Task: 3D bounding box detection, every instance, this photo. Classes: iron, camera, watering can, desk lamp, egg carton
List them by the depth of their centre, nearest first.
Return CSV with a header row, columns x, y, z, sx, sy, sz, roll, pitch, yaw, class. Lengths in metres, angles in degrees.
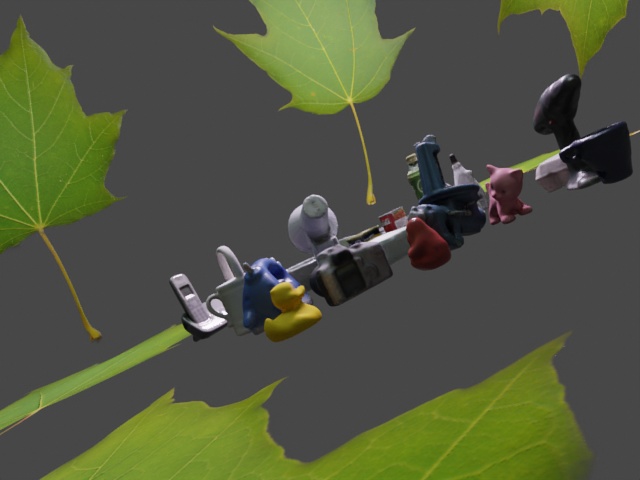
x,y,z,sx,sy,sz,roll,pitch,yaw,class
0.041,0.058,1.107,0.143,0.101,0.136,-25,2,-26,camera
-0.093,0.096,1.176,0.118,0.141,0.259,-24,2,11,iron
0.546,-0.160,1.235,0.107,0.069,0.150,-26,2,-37,egg carton
-0.171,0.100,1.261,0.100,0.194,0.173,-23,2,45,watering can
0.012,0.005,1.298,0.118,0.213,0.203,-25,2,-11,desk lamp

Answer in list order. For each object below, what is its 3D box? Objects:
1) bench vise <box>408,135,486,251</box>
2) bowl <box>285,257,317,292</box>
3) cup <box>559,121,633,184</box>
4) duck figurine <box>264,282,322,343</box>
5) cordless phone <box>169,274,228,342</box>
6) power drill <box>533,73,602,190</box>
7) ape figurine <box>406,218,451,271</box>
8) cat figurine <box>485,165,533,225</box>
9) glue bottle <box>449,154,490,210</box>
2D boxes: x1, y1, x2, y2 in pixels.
x,y,z,sx,sy,sz,roll,pitch,yaw,class
0.232,-0.094,1.097,0.121,0.220,0.208,-24,2,27,bench vise
-0.036,0.097,1.526,0.167,0.075,0.167,-25,1,1,bowl
0.489,-0.141,1.001,0.117,0.095,0.092,-24,2,29,cup
-0.055,0.115,0.957,0.105,0.086,0.077,-26,2,-37,duck figurine
-0.314,0.163,1.530,0.094,0.185,0.148,-23,2,38,cordless phone
0.489,-0.206,1.115,0.075,0.208,0.230,-24,2,5,power drill
0.176,0.005,0.974,0.078,0.092,0.076,-25,2,-26,ape figurine
0.356,-0.095,1.115,0.067,0.118,0.128,-25,2,-5,cat figurine
0.390,-0.153,1.544,0.078,0.173,0.037,-24,2,7,glue bottle
